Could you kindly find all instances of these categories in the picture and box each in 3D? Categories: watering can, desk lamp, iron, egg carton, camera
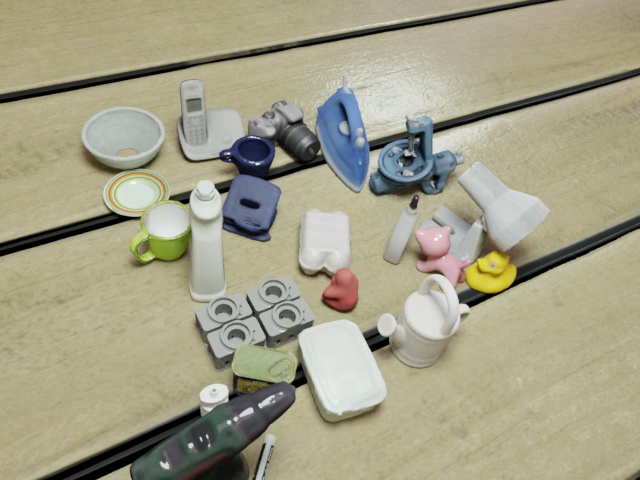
[{"bbox_3d":[0.185,0.139,0.994,0.173,0.194,0.100,-31,63,-30],"label":"watering can"},{"bbox_3d":[0.326,-0.044,1.154,0.203,0.213,0.118,38,55,19],"label":"desk lamp"},{"bbox_3d":[0.070,-0.249,1.312,0.119,0.141,0.258,-5,53,-14],"label":"iron"},{"bbox_3d":[0.011,0.004,1.147,0.107,0.069,0.150,5,51,-7],"label":"egg carton"},{"bbox_3d":[-0.073,-0.243,1.306,0.143,0.101,0.136,-30,63,-30],"label":"camera"}]

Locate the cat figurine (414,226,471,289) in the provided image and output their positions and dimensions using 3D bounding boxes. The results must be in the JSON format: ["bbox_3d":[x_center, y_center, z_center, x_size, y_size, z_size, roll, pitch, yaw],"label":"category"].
[{"bbox_3d":[0.244,0.024,1.145,0.127,0.118,0.067,38,55,19],"label":"cat figurine"}]

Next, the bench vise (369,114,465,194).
[{"bbox_3d":[0.219,-0.197,1.250,0.208,0.220,0.121,-23,59,-26],"label":"bench vise"}]

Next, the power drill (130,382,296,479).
[{"bbox_3d":[-0.143,0.294,0.797,0.230,0.208,0.075,-23,59,-26],"label":"power drill"}]

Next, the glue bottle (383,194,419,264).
[{"bbox_3d":[0.170,-0.030,1.138,0.037,0.173,0.078,23,51,8],"label":"glue bottle"}]

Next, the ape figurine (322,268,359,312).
[{"bbox_3d":[0.043,0.086,1.074,0.078,0.092,0.076,-15,56,-21],"label":"ape figurine"}]

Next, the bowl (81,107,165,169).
[{"bbox_3d":[-0.415,-0.206,1.226,0.167,0.075,0.167,6,51,-7],"label":"bowl"}]

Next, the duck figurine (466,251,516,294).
[{"bbox_3d":[0.355,0.056,1.162,0.105,0.086,0.077,-2,52,-12],"label":"duck figurine"}]

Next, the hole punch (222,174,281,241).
[{"bbox_3d":[-0.138,-0.065,1.159,0.108,0.091,0.101,17,51,3],"label":"hole punch"}]

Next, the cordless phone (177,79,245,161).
[{"bbox_3d":[-0.236,-0.268,1.239,0.148,0.185,0.094,-17,57,-22],"label":"cordless phone"}]

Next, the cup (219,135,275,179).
[{"bbox_3d":[-0.157,-0.161,1.228,0.118,0.095,0.091,-7,54,-16],"label":"cup"}]
